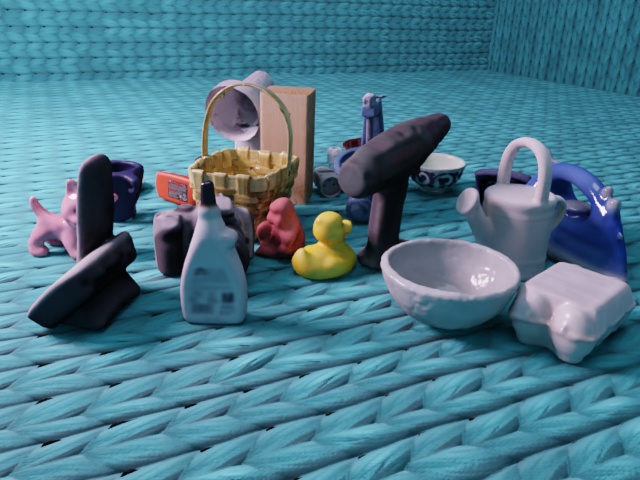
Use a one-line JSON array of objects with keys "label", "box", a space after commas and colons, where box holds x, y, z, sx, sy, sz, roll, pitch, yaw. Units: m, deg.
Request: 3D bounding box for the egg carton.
[{"label": "egg carton", "box": [0.295, 0.080, 0.672, 0.151, 0.069, 0.107, -20, 31, -41]}]

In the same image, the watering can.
[{"label": "watering can", "box": [0.277, -0.047, 0.812, 0.173, 0.194, 0.100, -18, 30, -38]}]

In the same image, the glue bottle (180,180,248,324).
[{"label": "glue bottle", "box": [-0.124, 0.015, 0.662, 0.078, 0.173, 0.037, 2, 23, 1]}]

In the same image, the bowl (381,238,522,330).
[{"label": "bowl", "box": [0.155, 0.061, 0.700, 0.167, 0.075, 0.167, 2, 23, 0]}]

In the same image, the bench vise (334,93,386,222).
[{"label": "bench vise", "box": [0.084, -0.164, 1.042, 0.121, 0.220, 0.207, 0, 23, -3]}]

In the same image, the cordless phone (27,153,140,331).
[{"label": "cordless phone", "box": [-0.280, 0.000, 0.672, 0.094, 0.185, 0.147, 3, 23, 4]}]

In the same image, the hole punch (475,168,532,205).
[{"label": "hole punch", "box": [0.339, -0.098, 1.070, 0.108, 0.091, 0.101, 10, 24, 20]}]

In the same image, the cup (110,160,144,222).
[{"label": "cup", "box": [-0.333, -0.077, 0.965, 0.117, 0.095, 0.092, 22, 30, 39]}]

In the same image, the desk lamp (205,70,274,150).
[{"label": "desk lamp", "box": [-0.151, -0.248, 1.232, 0.117, 0.214, 0.203, 9, 24, 16]}]

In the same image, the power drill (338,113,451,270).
[{"label": "power drill", "box": [0.113, -0.070, 0.837, 0.075, 0.208, 0.230, 20, 29, 36]}]

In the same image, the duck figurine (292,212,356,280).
[{"label": "duck figurine", "box": [0.007, 0.003, 0.813, 0.105, 0.086, 0.077, -17, 29, -38]}]

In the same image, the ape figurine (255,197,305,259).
[{"label": "ape figurine", "box": [-0.057, -0.019, 0.853, 0.076, 0.092, 0.077, -8, 25, -21]}]

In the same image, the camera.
[{"label": "camera", "box": [-0.155, 0.000, 0.790, 0.143, 0.101, 0.136, -5, 24, -15]}]

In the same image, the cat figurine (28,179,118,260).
[{"label": "cat figurine", "box": [-0.363, -0.037, 0.838, 0.127, 0.118, 0.067, 4, 23, 4]}]

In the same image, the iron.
[{"label": "iron", "box": [0.401, -0.046, 0.887, 0.119, 0.141, 0.257, -3, 23, -12]}]
